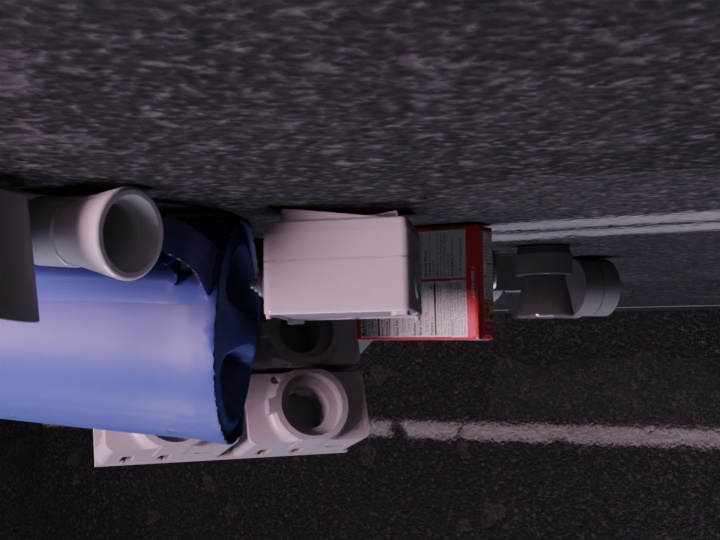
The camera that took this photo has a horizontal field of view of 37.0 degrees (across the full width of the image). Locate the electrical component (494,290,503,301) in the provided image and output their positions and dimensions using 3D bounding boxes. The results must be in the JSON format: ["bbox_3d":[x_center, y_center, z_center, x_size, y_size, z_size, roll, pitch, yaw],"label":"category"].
[{"bbox_3d":[0.092,0.009,0.936,0.040,0.040,0.078,-4,175,44],"label":"electrical component"}]

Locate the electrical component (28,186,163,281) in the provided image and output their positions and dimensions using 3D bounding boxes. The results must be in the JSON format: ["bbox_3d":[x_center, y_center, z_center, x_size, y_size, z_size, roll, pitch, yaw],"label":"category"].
[{"bbox_3d":[-0.133,-0.018,0.518,0.065,0.044,0.044,3,178,33],"label":"electrical component"}]

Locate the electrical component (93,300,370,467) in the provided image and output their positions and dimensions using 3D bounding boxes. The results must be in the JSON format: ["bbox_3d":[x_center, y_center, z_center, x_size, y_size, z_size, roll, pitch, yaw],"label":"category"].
[{"bbox_3d":[-0.092,0.077,0.766,0.186,0.105,0.060,1,160,-23],"label":"electrical component"}]

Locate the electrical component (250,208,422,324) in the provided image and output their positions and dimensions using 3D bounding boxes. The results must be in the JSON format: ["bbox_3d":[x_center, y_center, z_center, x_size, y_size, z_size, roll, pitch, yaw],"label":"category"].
[{"bbox_3d":[-0.015,-0.002,0.607,0.096,0.061,0.062,-2,174,9],"label":"electrical component"}]

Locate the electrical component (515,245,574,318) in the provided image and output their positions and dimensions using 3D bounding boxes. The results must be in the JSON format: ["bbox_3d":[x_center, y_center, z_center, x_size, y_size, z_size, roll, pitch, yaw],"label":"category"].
[{"bbox_3d":[0.144,0.010,0.842,0.045,0.055,0.045,-1,176,0],"label":"electrical component"}]

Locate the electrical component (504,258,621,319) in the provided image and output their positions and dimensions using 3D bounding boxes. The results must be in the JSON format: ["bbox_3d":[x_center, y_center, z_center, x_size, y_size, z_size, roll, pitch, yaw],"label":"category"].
[{"bbox_3d":[0.171,0.018,0.996,0.074,0.052,0.138,1,176,-22],"label":"electrical component"}]

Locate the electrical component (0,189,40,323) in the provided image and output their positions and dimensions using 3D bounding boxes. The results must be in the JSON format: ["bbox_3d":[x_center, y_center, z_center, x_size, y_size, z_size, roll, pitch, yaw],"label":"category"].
[{"bbox_3d":[-0.194,-0.008,0.480,0.099,0.064,0.099,0,176,0],"label":"electrical component"}]
